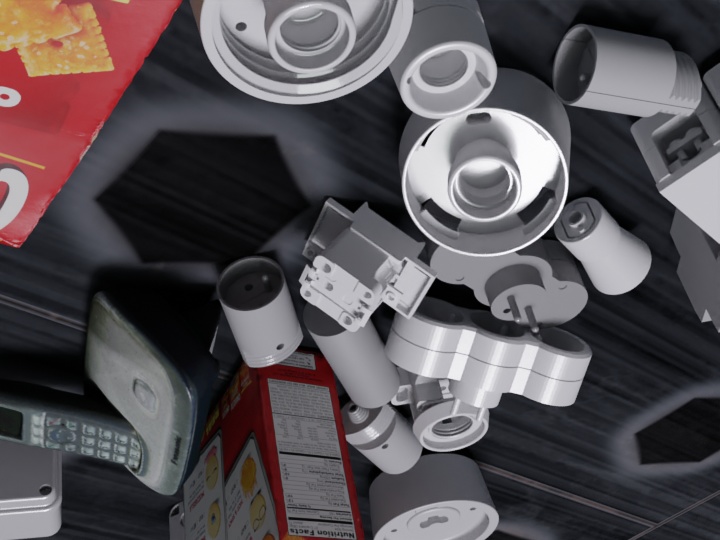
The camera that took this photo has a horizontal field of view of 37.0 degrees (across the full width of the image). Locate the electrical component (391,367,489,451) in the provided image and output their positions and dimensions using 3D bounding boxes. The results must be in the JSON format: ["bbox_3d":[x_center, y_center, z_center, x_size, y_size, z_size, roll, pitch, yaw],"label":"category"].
[{"bbox_3d":[0.064,0.098,0.805,0.078,0.057,0.058,-9,141,-6],"label":"electrical component"}]

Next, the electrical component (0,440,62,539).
[{"bbox_3d":[-0.266,0.143,0.749,0.113,0.078,0.057,-2,143,-14],"label":"electrical component"}]

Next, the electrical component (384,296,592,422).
[{"bbox_3d":[0.083,0.071,0.742,0.138,0.052,0.073,14,108,-8],"label":"electrical component"}]

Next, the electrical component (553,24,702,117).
[{"bbox_3d":[0.152,-0.107,0.591,0.081,0.043,0.043,5,138,-21],"label":"electrical component"}]

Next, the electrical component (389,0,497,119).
[{"bbox_3d":[0.040,-0.111,0.550,0.055,0.047,0.055,-8,141,-6],"label":"electrical component"}]

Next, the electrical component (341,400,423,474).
[{"bbox_3d":[0.013,0.123,0.831,0.043,0.043,0.081,-25,140,14],"label":"electrical component"}]

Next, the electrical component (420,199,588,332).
[{"bbox_3d":[0.098,0.007,0.690,0.052,0.073,0.138,-37,136,27],"label":"electrical component"}]

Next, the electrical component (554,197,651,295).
[{"bbox_3d":[0.156,-0.018,0.704,0.044,0.044,0.065,-32,133,22],"label":"electrical component"}]

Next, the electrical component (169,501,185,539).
[{"bbox_3d":[-0.096,0.221,0.894,0.113,0.078,0.057,-25,137,15],"label":"electrical component"}]

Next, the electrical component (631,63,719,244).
[{"bbox_3d":[0.247,-0.091,0.623,0.150,0.061,0.089,-36,136,26],"label":"electrical component"}]

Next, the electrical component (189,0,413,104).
[{"bbox_3d":[-0.027,-0.126,0.502,0.108,0.060,0.108,-8,141,-6],"label":"electrical component"}]

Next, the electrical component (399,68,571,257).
[{"bbox_3d":[0.071,-0.059,0.602,0.099,0.064,0.099,2,121,4],"label":"electrical component"}]

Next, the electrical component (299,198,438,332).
[{"bbox_3d":[0.000,0.000,0.651,0.081,0.064,0.042,35,135,8],"label":"electrical component"}]

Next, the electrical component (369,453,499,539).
[{"bbox_3d":[0.059,0.198,0.923,0.108,0.060,0.108,-8,141,-6],"label":"electrical component"}]

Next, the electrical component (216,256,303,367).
[{"bbox_3d":[-0.063,0.033,0.700,0.043,0.043,0.081,-13,141,0],"label":"electrical component"}]
